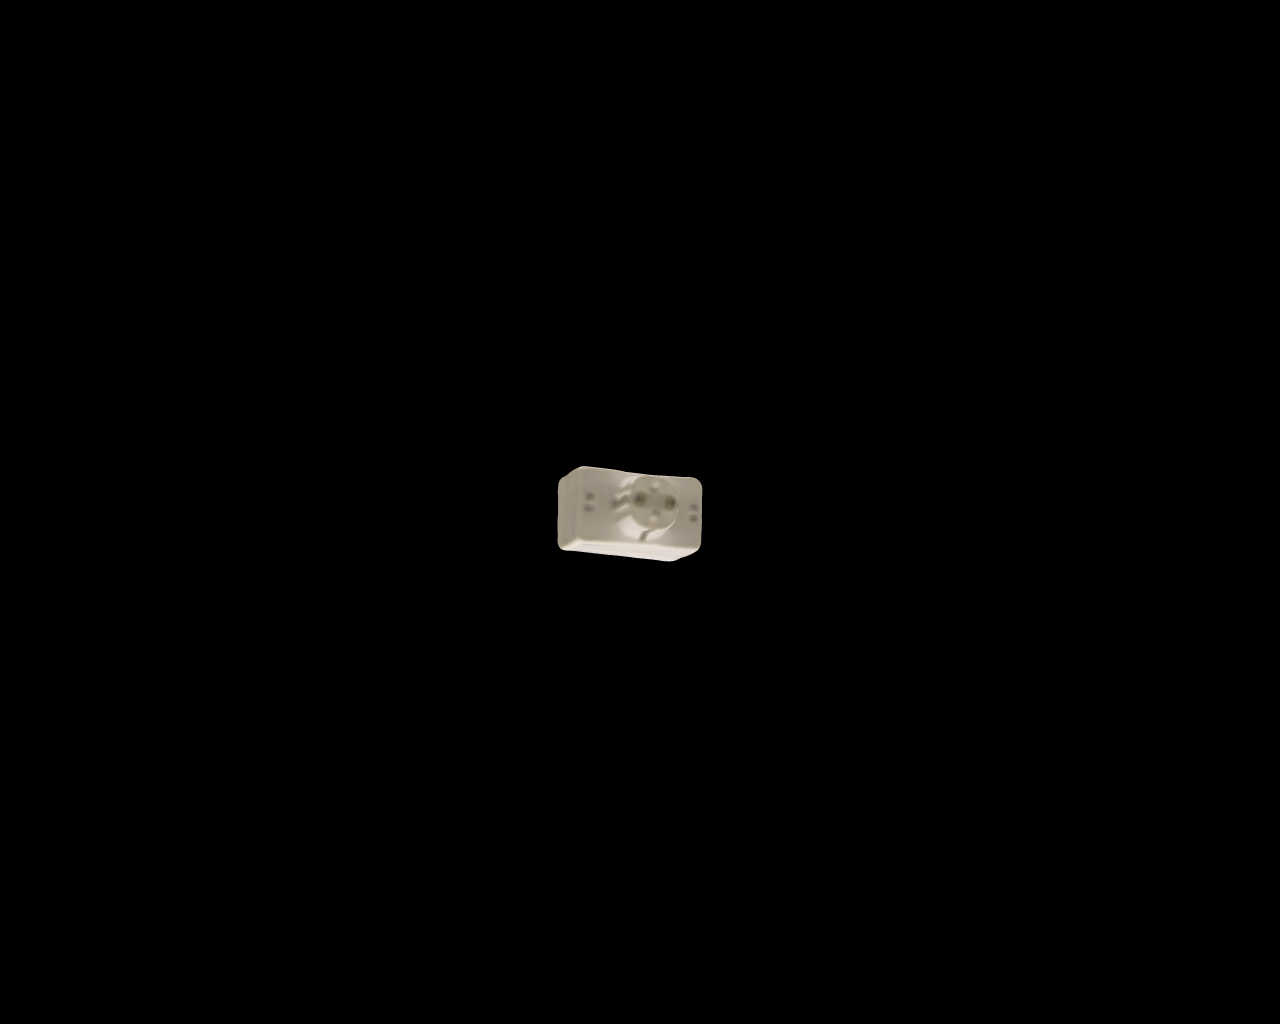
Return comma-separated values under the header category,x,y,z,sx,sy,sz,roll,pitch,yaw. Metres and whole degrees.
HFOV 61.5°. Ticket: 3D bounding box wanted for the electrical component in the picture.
category,x,y,z,sx,sy,sz,roll,pitch,yaw
electrical component,0.001,-0.003,0.650,0.083,0.047,0.075,6,-15,-22
